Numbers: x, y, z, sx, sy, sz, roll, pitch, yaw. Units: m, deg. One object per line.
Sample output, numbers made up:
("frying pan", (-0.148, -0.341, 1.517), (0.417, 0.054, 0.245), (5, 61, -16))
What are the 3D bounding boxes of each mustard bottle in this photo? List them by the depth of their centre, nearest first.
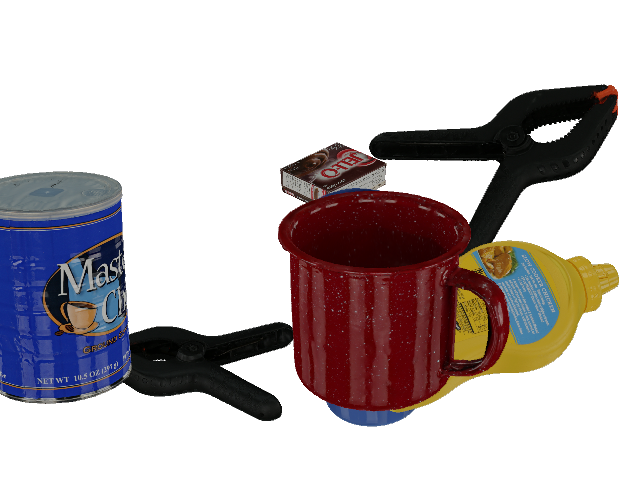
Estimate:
("mustard bottle", (0.121, 0.049, 0.751), (0.191, 0.096, 0.058), (-16, -33, -11))

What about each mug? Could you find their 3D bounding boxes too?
("mug", (0.037, 0.033, 0.524), (0.117, 0.081, 0.093), (12, 29, 26))

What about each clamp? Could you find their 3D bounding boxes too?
("clamp", (0.163, -0.067, 0.897), (0.210, 0.165, 0.036), (-22, -39, -2))
("clamp", (-0.103, 0.102, 0.938), (0.171, 0.039, 0.120), (11, 27, 9))

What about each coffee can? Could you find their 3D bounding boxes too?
("coffee can", (-0.190, 0.031, 0.763), (0.103, 0.140, 0.103), (0, 18, 0))

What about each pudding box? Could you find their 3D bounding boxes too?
("pudding box", (0.017, -0.083, 1.400), (0.090, 0.039, 0.113), (26, 42, 38))

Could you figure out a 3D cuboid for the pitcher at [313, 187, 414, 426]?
("pitcher", (0.046, 0.080, 1.126), (0.149, 0.243, 0.145), (-13, 31, -14))
